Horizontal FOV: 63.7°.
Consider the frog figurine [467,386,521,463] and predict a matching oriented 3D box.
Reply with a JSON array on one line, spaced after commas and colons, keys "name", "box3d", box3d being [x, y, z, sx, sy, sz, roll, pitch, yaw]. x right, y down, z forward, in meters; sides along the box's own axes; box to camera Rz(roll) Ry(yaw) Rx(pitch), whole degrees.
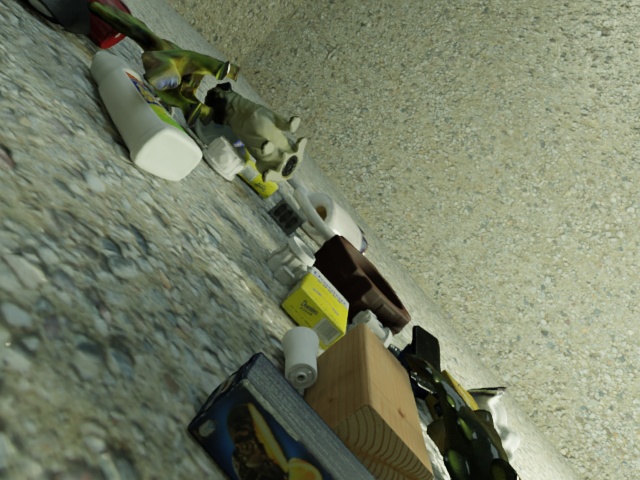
[{"name": "frog figurine", "box3d": [0.385, 0.420, 1.168, 0.136, 0.122, 0.161, 50, 37, -73]}]

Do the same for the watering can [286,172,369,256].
[{"name": "watering can", "box3d": [0.004, -0.065, 1.299, 0.221, 0.103, 0.355, 43, 10, -38]}]

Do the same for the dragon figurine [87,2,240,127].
[{"name": "dragon figurine", "box3d": [-0.272, -0.300, 0.835, 0.243, 0.121, 0.413, 33, 10, -1]}]
